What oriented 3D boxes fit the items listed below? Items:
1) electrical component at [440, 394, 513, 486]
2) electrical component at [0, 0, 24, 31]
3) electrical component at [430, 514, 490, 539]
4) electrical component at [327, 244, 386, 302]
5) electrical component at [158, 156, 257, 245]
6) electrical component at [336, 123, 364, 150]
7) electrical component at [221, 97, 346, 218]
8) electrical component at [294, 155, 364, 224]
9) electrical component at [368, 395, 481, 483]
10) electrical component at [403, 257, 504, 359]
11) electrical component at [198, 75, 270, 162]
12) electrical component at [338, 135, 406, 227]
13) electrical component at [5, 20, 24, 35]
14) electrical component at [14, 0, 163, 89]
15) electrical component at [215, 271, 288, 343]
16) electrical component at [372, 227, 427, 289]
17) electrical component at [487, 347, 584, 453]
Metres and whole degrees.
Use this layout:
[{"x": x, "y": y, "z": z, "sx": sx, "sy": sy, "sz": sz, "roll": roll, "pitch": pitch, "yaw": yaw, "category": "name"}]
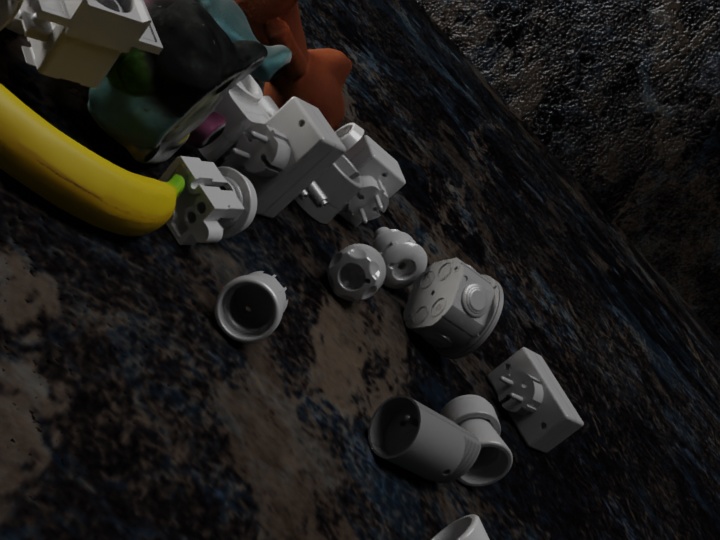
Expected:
[{"x": 0.085, "y": 0.125, "z": 0.797, "sx": 0.045, "sy": 0.045, "sz": 0.055, "roll": 39, "pitch": 20, "yaw": -30, "category": "electrical component"}, {"x": -0.229, "y": -0.166, "z": 0.570, "sx": 0.099, "sy": 0.099, "sz": 0.064, "roll": 25, "pitch": 35, "yaw": -53, "category": "electrical component"}, {"x": 0.072, "y": 0.186, "z": 0.646, "sx": 0.065, "sy": 0.044, "sz": 0.044, "roll": 54, "pitch": 17, "yaw": -1, "category": "electrical component"}, {"x": 0.000, "y": 0.000, "z": 0.859, "sx": 0.043, "sy": 0.043, "sz": 0.062, "roll": 49, "pitch": 16, "yaw": 0, "category": "electrical component"}, {"x": -0.100, "y": -0.045, "z": 0.707, "sx": 0.066, "sy": 0.048, "sz": 0.055, "roll": 55, "pitch": 25, "yaw": 18, "category": "electrical component"}, {"x": -0.006, "y": -0.114, "z": 1.084, "sx": 0.055, "sy": 0.048, "sz": 0.066, "roll": 51, "pitch": 16, "yaw": -21, "category": "electrical component"}, {"x": -0.068, "y": -0.088, "z": 0.810, "sx": 0.047, "sy": 0.083, "sz": 0.076, "roll": 56, "pitch": 18, "yaw": 22, "category": "electrical component"}, {"x": -0.030, "y": -0.076, "z": 0.939, "sx": 0.055, "sy": 0.047, "sz": 0.055, "roll": 43, "pitch": 18, "yaw": -18, "category": "electrical component"}, {"x": 0.047, "y": 0.118, "z": 0.724, "sx": 0.081, "sy": 0.043, "sz": 0.043, "roll": 33, "pitch": 23, "yaw": -41, "category": "electrical component"}, {"x": 0.081, "y": 0.032, "z": 0.929, "sx": 0.051, "sy": 0.080, "sz": 0.080, "roll": 34, "pitch": 22, "yaw": -27, "category": "electrical component"}, {"x": -0.115, "y": -0.136, "z": 0.844, "sx": 0.089, "sy": 0.056, "sz": 0.050, "roll": 52, "pitch": 17, "yaw": 10, "category": "electrical component"}, {"x": 0.004, "y": -0.071, "z": 0.980, "sx": 0.047, "sy": 0.066, "sz": 0.076, "roll": 37, "pitch": 21, "yaw": -33, "category": "electrical component"}, {"x": -0.233, "y": -0.180, "z": 0.688, "sx": 0.061, "sy": 0.035, "sz": 0.035, "roll": 34, "pitch": 22, "yaw": -33, "category": "electrical component"}, {"x": -0.176, "y": -0.173, "z": 0.647, "sx": 0.079, "sy": 0.063, "sz": 0.121, "roll": 9, "pitch": 45, "yaw": -44, "category": "electrical component"}, {"x": -0.065, "y": 0.021, "z": 0.664, "sx": 0.040, "sy": 0.040, "sz": 0.046, "roll": 48, "pitch": 11, "yaw": -2, "category": "electrical component"}, {"x": 0.030, "y": -0.016, "z": 0.967, "sx": 0.048, "sy": 0.048, "sz": 0.062, "roll": 37, "pitch": 14, "yaw": -35, "category": "electrical component"}, {"x": 0.150, "y": 0.114, "z": 0.977, "sx": 0.076, "sy": 0.047, "sz": 0.083, "roll": 28, "pitch": 27, "yaw": -50, "category": "electrical component"}]
